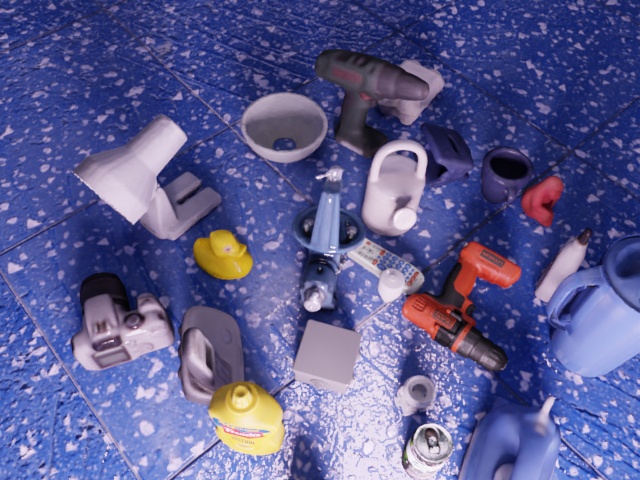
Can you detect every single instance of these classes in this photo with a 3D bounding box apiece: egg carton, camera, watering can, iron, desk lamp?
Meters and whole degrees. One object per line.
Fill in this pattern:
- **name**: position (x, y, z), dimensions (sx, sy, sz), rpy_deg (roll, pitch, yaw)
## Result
- **egg carton**: position (0.190, -0.316, 1.211), dimensions (0.107, 0.069, 0.150), rpy_deg (30, 60, 16)
- **camera**: position (-0.313, 0.110, 0.883), dimensions (0.143, 0.101, 0.136), rpy_deg (-17, 59, -14)
- **watering can**: position (0.133, -0.093, 0.985), dimensions (0.101, 0.194, 0.172), rpy_deg (-21, 60, -16)
- **iron**: position (0.249, 0.325, 0.745), dimensions (0.118, 0.141, 0.259), rpy_deg (23, 58, 12)
- **desk lamp**: position (-0.282, -0.096, 0.954), dimensions (0.117, 0.213, 0.203), rpy_deg (36, 62, 20)

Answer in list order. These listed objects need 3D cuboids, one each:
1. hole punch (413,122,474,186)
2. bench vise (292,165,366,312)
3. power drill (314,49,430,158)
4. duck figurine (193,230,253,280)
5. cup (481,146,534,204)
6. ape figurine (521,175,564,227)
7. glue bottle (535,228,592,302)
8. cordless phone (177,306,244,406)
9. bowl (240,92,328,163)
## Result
- **hole punch**: position (0.242, -0.173, 1.106), dimensions (0.101, 0.091, 0.108), rpy_deg (-11, 58, -10)
- **bench vise**: position (0.020, 0.002, 0.900), dimensions (0.121, 0.220, 0.207), rpy_deg (-5, 57, -6)
- **power drill**: position (0.091, -0.260, 1.085), dimensions (0.229, 0.208, 0.076), rpy_deg (31, 60, 17)
- **duck figurine**: position (-0.166, 0.014, 0.963), dimensions (0.104, 0.086, 0.077), rpy_deg (19, 57, 9)
- **cup**: position (0.338, -0.100, 1.060), dimensions (0.091, 0.095, 0.117), rpy_deg (3, 56, -1)
- **ape figurine**: position (0.416, -0.081, 1.053), dimensions (0.078, 0.092, 0.076), rpy_deg (-35, 64, -23)
- **glue bottle**: position (0.401, 0.032, 0.928), dimensions (0.037, 0.173, 0.078), rpy_deg (26, 59, 14)
- **cordless phone**: position (-0.162, 0.147, 0.816), dimensions (0.094, 0.185, 0.147), rpy_deg (-8, 57, -8)
- **bowl**: position (-0.069, -0.208, 1.123), dimensions (0.167, 0.075, 0.167), rpy_deg (1, 56, -2)
